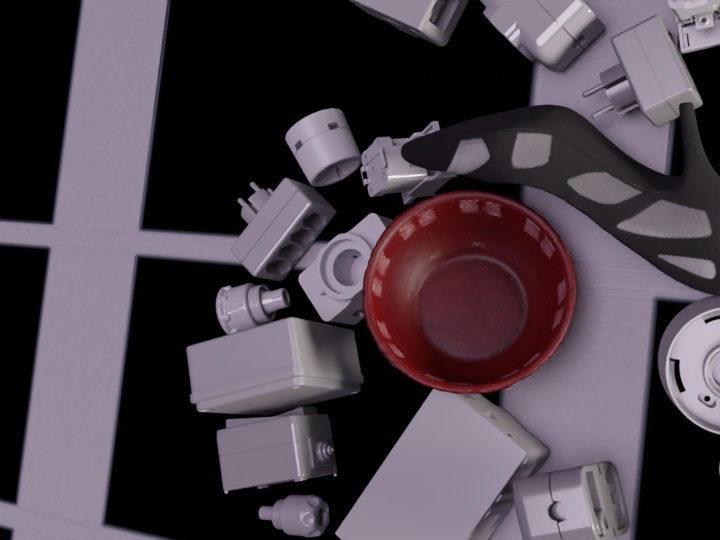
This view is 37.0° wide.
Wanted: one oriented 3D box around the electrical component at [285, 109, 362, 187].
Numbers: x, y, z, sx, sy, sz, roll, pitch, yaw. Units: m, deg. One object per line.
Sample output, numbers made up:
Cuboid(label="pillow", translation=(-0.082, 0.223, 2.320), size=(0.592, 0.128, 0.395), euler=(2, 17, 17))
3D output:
Cuboid(label="electrical component", translation=(-0.030, -0.104, 0.927), size=(0.055, 0.055, 0.047), euler=(-32, 75, 21))

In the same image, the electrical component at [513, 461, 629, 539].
Cuboid(label="electrical component", translation=(0.150, 0.171, 0.776), size=(0.059, 0.095, 0.053), euler=(-17, 76, 25))

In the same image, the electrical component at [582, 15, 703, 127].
Cuboid(label="electrical component", translation=(0.206, -0.140, 0.811), size=(0.077, 0.047, 0.065), euler=(-26, 73, 23))

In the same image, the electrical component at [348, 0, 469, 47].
Cuboid(label="electrical component", translation=(0.061, -0.274, 0.895), size=(0.089, 0.062, 0.150), euler=(31, 98, 27))

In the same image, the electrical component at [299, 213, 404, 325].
Cuboid(label="electrical component", translation=(0.000, 0.000, 0.898), size=(0.089, 0.056, 0.050), euler=(-40, 68, 18))

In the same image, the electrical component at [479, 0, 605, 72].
Cuboid(label="electrical component", translation=(0.138, -0.205, 0.851), size=(0.059, 0.054, 0.095), euler=(-45, 66, 16))

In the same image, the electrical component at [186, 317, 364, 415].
Cuboid(label="electrical component", translation=(-0.070, 0.082, 0.895), size=(0.109, 0.109, 0.056), euler=(-17, 74, 25))

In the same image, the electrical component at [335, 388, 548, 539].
Cuboid(label="electrical component", translation=(0.065, 0.173, 0.839), size=(0.089, 0.062, 0.150), euler=(38, 102, 26))

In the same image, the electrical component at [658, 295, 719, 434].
Cuboid(label="electrical component", translation=(0.262, 0.068, 0.761), size=(0.099, 0.064, 0.099), euler=(1, 92, 16))

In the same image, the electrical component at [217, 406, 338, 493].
Cuboid(label="electrical component", translation=(-0.065, 0.150, 0.910), size=(0.096, 0.062, 0.061), euler=(-15, 77, 26))

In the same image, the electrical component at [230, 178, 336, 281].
Cuboid(label="electrical component", translation=(-0.079, -0.046, 0.950), size=(0.075, 0.047, 0.083), euler=(45, 105, 25))

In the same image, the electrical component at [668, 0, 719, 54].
Cuboid(label="electrical component", translation=(0.249, -0.205, 0.787), size=(0.042, 0.064, 0.081), euler=(-9, 80, 28))

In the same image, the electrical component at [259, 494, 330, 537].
Cuboid(label="electrical component", translation=(-0.058, 0.208, 0.915), size=(0.061, 0.035, 0.035), euler=(-4, 82, 30))

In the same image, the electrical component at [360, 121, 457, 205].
Cuboid(label="electrical component", translation=(0.038, -0.085, 0.876), size=(0.081, 0.064, 0.042), euler=(140, 120, -63))

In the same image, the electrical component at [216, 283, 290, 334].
Cuboid(label="electrical component", translation=(-0.093, 0.032, 0.950), size=(0.062, 0.048, 0.048), euler=(-16, 77, 18))
